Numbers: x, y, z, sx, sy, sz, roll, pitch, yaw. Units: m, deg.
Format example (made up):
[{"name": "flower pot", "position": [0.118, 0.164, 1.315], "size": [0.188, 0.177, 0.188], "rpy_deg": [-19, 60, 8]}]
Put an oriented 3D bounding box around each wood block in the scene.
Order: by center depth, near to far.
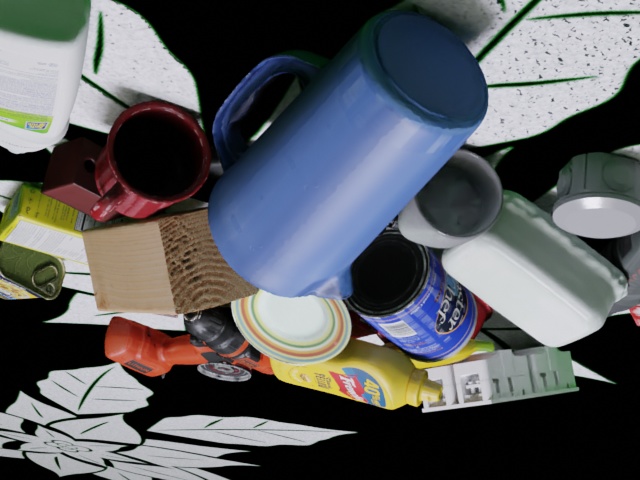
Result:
[{"name": "wood block", "position": [-0.153, 0.020, 1.060], "size": [0.090, 0.091, 0.206], "rpy_deg": [-14, -175, -31]}]

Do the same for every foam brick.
[{"name": "foam brick", "position": [-0.222, -0.058, 1.043], "size": [0.051, 0.053, 0.078], "rpy_deg": [-13, 150, 40]}]

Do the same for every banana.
[{"name": "banana", "position": [0.108, 0.140, 1.257], "size": [0.069, 0.037, 0.198], "rpy_deg": [28, 150, -35]}]

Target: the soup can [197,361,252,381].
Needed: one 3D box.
[{"name": "soup can", "position": [-0.112, 0.120, 1.347], "size": [0.068, 0.102, 0.068], "rpy_deg": [7, 157, 3]}]

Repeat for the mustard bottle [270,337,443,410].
[{"name": "mustard bottle", "position": [0.042, 0.145, 1.181], "size": [0.192, 0.058, 0.096], "rpy_deg": [13, 146, 19]}]

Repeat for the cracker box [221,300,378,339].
[{"name": "cracker box", "position": [-0.060, 0.059, 1.233], "size": [0.213, 0.072, 0.164], "rpy_deg": [24, 153, -34]}]

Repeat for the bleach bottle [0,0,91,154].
[{"name": "bleach bottle", "position": [-0.249, -0.133, 0.872], "size": [0.102, 0.068, 0.251], "rpy_deg": [15, 158, -14]}]

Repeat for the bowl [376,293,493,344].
[{"name": "bowl", "position": [0.125, 0.102, 1.286], "size": [0.162, 0.055, 0.162], "rpy_deg": [8, 156, 3]}]

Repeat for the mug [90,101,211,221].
[{"name": "mug", "position": [-0.161, -0.059, 0.950], "size": [0.093, 0.117, 0.082], "rpy_deg": [43, 154, -9]}]

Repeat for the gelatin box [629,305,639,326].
[{"name": "gelatin box", "position": [0.377, 0.066, 1.145], "size": [0.089, 0.030, 0.073], "rpy_deg": [-4, 153, 26]}]

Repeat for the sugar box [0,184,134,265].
[{"name": "sugar box", "position": [-0.259, -0.006, 1.186], "size": [0.176, 0.048, 0.093], "rpy_deg": [16, 157, -25]}]

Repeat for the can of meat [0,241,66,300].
[{"name": "can of meat", "position": [-0.379, 0.035, 1.307], "size": [0.084, 0.057, 0.102], "rpy_deg": [-6, 152, 35]}]

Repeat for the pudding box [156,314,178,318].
[{"name": "pudding box", "position": [-0.215, 0.068, 1.303], "size": [0.090, 0.039, 0.113], "rpy_deg": [13, 180, -7]}]

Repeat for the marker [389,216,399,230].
[{"name": "marker", "position": [0.123, -0.007, 1.081], "size": [0.121, 0.020, 0.020], "rpy_deg": [15, 156, -15]}]

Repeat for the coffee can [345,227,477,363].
[{"name": "coffee can", "position": [0.096, 0.060, 1.139], "size": [0.103, 0.103, 0.140], "rpy_deg": [-5, 153, 28]}]

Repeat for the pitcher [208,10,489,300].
[{"name": "pitcher", "position": [0.012, -0.072, 0.825], "size": [0.149, 0.145, 0.243], "rpy_deg": [19, 143, -21]}]

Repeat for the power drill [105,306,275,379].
[{"name": "power drill", "position": [-0.152, 0.116, 1.227], "size": [0.188, 0.057, 0.184], "rpy_deg": [-4, 156, 29]}]

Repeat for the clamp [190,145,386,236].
[{"name": "clamp", "position": [-0.040, -0.050, 1.012], "size": [0.210, 0.036, 0.164], "rpy_deg": [0, 149, 21]}]
